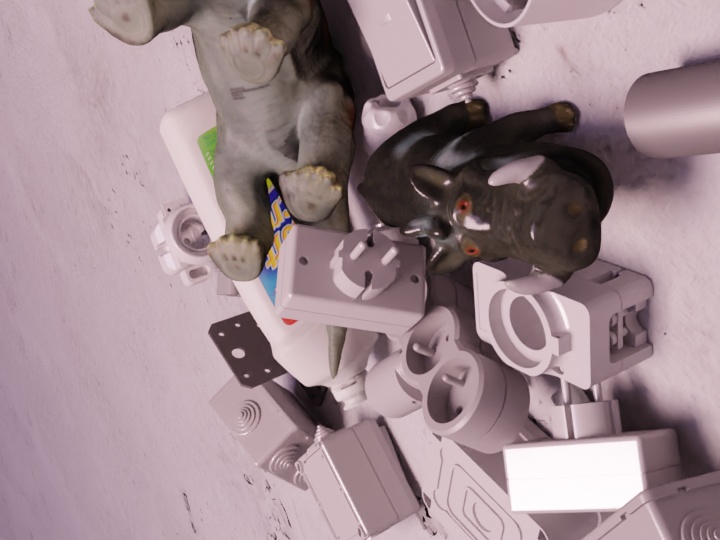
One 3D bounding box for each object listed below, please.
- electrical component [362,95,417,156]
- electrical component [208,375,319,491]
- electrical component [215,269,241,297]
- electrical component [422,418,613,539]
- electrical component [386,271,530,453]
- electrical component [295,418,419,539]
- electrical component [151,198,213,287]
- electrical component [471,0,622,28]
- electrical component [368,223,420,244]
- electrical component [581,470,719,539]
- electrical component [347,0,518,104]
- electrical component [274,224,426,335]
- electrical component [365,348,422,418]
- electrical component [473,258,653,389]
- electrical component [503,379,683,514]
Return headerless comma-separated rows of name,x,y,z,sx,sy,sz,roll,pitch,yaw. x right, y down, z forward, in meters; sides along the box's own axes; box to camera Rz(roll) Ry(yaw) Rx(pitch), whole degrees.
electrical component,0.019,-0.080,0.692,0.035,0.035,0.061,38,140,43
electrical component,-0.072,0.135,0.913,0.100,0.048,0.100,44,-179,37
electrical component,-0.075,-0.007,0.856,0.058,0.078,0.057,-4,84,54
electrical component,0.097,0.144,0.675,0.113,0.057,0.078,42,140,39
electrical component,0.069,0.057,0.661,0.052,0.074,0.138,-53,32,20
electrical component,-0.003,0.162,0.846,0.096,0.061,0.061,62,149,14
electrical component,-0.156,-0.029,0.987,0.057,0.058,0.078,-28,83,63
electrical component,0.086,-0.168,0.523,0.099,0.064,0.099,163,90,-74
electrical component,0.025,0.002,0.724,0.040,0.040,0.078,-8,100,60
electrical component,0.162,0.137,0.525,0.099,0.100,0.048,116,139,-52
electrical component,0.038,-0.137,0.599,0.062,0.061,0.096,-16,93,60
electrical component,0.000,0.000,0.628,0.075,0.083,0.047,130,146,-63
electrical component,0.039,0.072,0.741,0.043,0.043,0.081,65,150,9
electrical component,0.106,0.023,0.589,0.089,0.056,0.050,25,128,51
electrical component,0.124,0.091,0.586,0.083,0.047,0.075,-12,81,38
